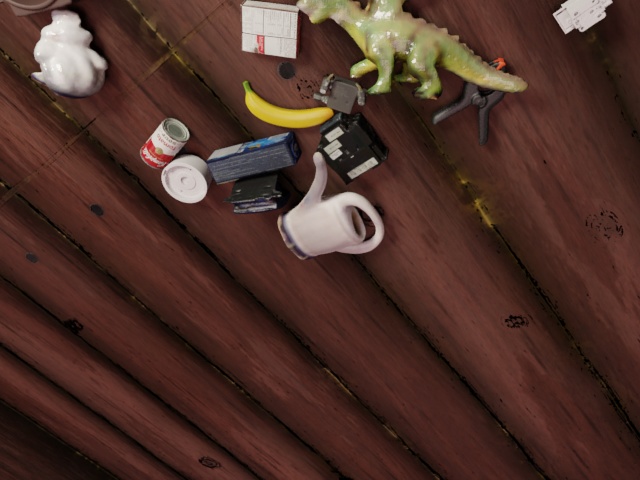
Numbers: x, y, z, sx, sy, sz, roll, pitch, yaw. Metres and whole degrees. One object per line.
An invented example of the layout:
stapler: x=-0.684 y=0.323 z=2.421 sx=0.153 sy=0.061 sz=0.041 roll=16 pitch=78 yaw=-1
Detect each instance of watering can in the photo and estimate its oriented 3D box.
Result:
watering can: x=0.003 y=-0.058 z=1.144 sx=0.223 sy=0.106 sz=0.342 roll=-19 pitch=139 yaw=23

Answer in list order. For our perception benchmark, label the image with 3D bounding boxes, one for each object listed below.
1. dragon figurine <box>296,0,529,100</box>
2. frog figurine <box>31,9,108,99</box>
dragon figurine: x=0.164 y=-0.380 z=0.894 sx=0.410 sy=0.125 sz=0.238 roll=4 pitch=119 yaw=8
frog figurine: x=-0.497 y=-0.372 z=1.038 sx=0.137 sy=0.125 sz=0.156 roll=8 pitch=127 yaw=-36
